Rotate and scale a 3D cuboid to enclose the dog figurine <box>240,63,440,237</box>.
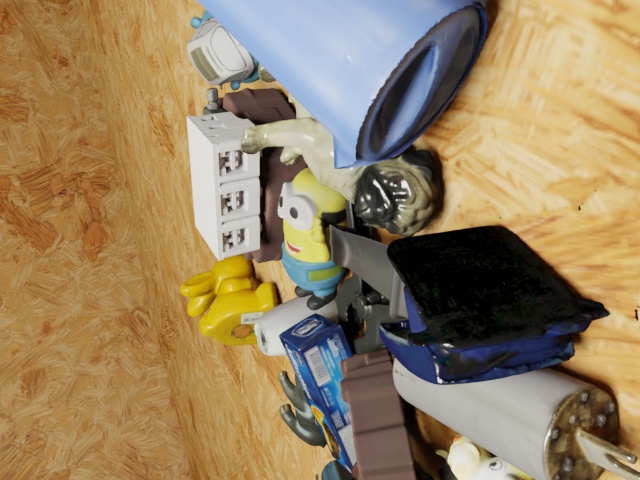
[{"bbox_3d":[0.044,-0.110,0.501,0.191,0.121,0.172,26,111,27],"label":"dog figurine"}]

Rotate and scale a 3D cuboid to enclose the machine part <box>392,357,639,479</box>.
[{"bbox_3d":[0.136,0.124,0.427,0.243,0.079,0.079,15,116,62],"label":"machine part"}]

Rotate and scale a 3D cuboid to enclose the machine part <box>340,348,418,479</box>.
[{"bbox_3d":[0.064,0.205,0.552,0.179,0.056,0.179,-13,-89,-86],"label":"machine part"}]

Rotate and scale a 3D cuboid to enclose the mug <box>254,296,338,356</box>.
[{"bbox_3d":[-0.037,0.115,0.735,0.110,0.107,0.080,3,104,61],"label":"mug"}]

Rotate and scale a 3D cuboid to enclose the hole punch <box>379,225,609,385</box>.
[{"bbox_3d":[0.110,0.060,0.393,0.116,0.142,0.092,-116,26,-52],"label":"hole punch"}]

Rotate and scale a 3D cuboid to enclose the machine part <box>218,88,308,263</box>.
[{"bbox_3d":[-0.078,-0.088,0.737,0.201,0.087,0.201,58,148,31],"label":"machine part"}]

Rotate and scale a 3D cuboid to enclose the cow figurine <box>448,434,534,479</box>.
[{"bbox_3d":[0.166,0.233,0.425,0.098,0.068,0.167,-23,84,36],"label":"cow figurine"}]

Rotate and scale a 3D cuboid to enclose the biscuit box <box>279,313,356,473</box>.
[{"bbox_3d":[0.020,0.190,0.661,0.063,0.059,0.202,16,131,61],"label":"biscuit box"}]

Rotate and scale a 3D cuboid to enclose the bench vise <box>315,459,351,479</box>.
[{"bbox_3d":[0.038,0.419,0.703,0.224,0.129,0.240,-149,67,-65],"label":"bench vise"}]

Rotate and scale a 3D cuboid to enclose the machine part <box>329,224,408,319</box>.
[{"bbox_3d":[0.060,0.026,0.501,0.139,0.039,0.084,32,134,48],"label":"machine part"}]

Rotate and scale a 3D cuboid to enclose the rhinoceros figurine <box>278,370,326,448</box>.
[{"bbox_3d":[-0.007,0.225,0.769,0.112,0.073,0.190,52,146,42],"label":"rhinoceros figurine"}]

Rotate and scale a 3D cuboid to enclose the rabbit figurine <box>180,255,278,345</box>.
[{"bbox_3d":[-0.158,0.098,0.949,0.121,0.162,0.173,86,173,-48],"label":"rabbit figurine"}]

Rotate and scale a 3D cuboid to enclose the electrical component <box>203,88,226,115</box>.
[{"bbox_3d":[-0.129,-0.144,0.686,0.063,0.021,0.093,38,135,51],"label":"electrical component"}]

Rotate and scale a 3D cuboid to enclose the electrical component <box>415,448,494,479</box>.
[{"bbox_3d":[0.137,0.238,0.520,0.078,0.045,0.102,64,152,25],"label":"electrical component"}]

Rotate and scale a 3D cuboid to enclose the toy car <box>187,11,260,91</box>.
[{"bbox_3d":[-0.109,-0.240,0.675,0.162,0.103,0.109,17,144,58],"label":"toy car"}]

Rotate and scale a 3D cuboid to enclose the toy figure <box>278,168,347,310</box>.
[{"bbox_3d":[-0.004,-0.004,0.639,0.082,0.089,0.179,19,135,28],"label":"toy figure"}]

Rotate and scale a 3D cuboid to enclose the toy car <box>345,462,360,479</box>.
[{"bbox_3d":[0.101,0.319,0.581,0.202,0.089,0.053,51,149,43],"label":"toy car"}]
